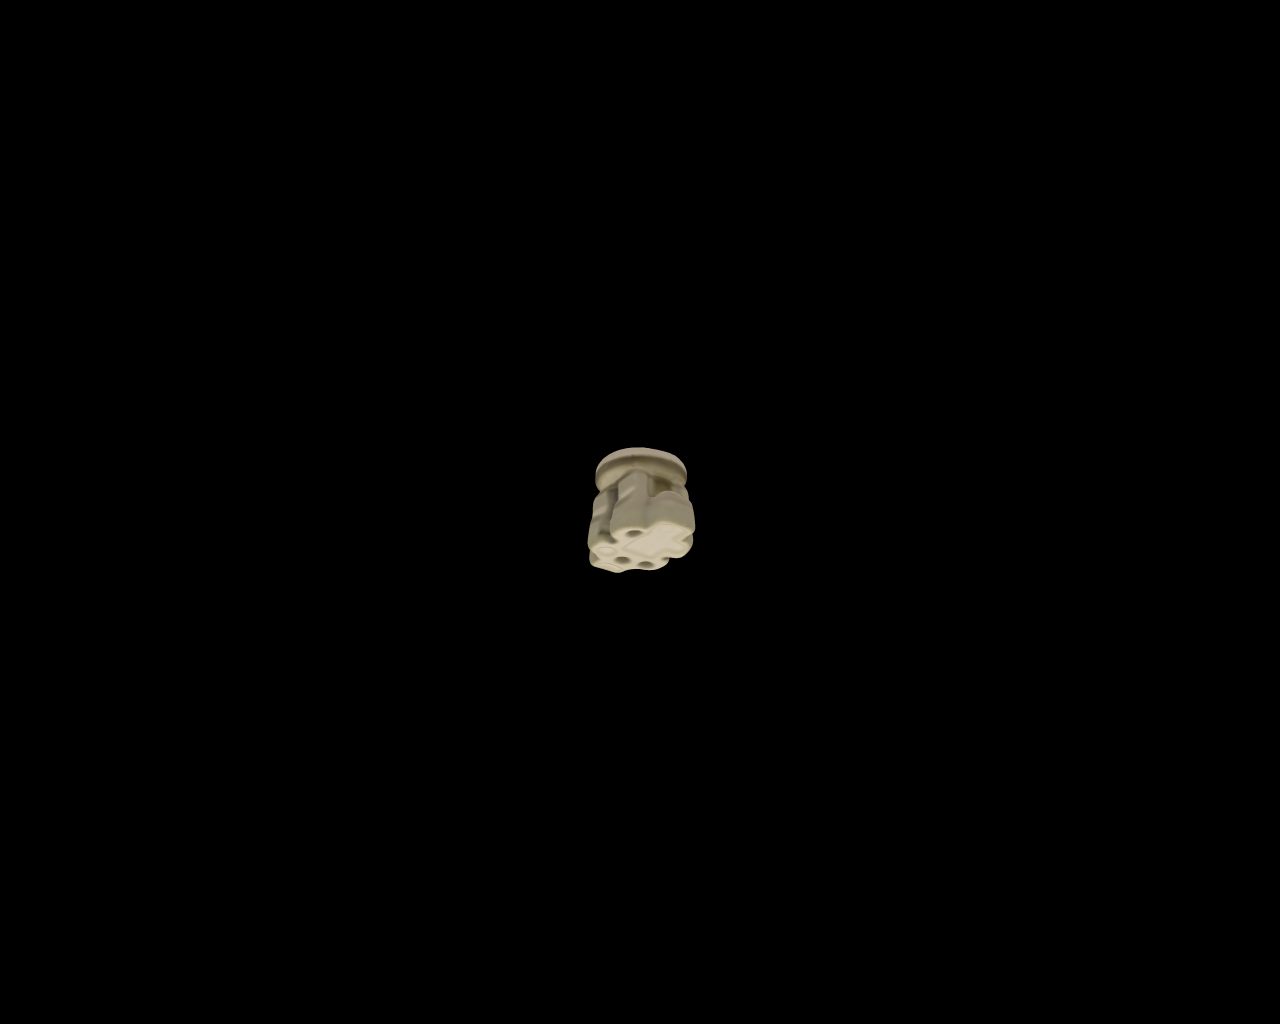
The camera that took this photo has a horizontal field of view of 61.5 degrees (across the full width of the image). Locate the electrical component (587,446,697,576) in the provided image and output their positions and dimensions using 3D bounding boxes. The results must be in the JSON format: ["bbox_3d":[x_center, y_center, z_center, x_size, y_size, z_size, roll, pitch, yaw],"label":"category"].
[{"bbox_3d":[0.001,-0.003,0.650,0.058,0.057,0.078,19,-34,-31],"label":"electrical component"}]
